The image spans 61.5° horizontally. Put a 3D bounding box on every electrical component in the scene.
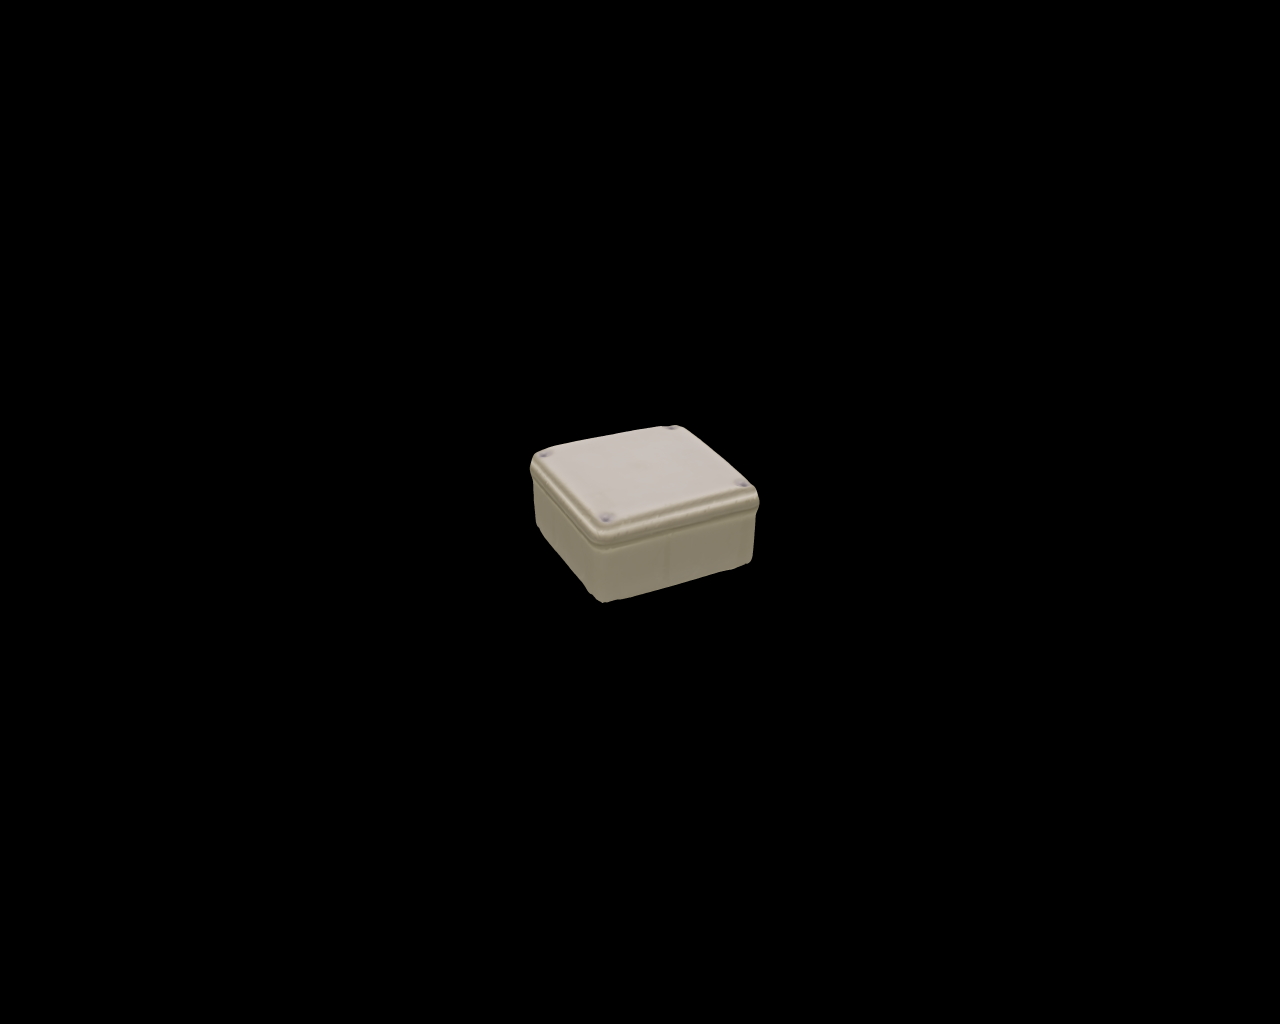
[{"bbox_3d":[0.001,-0.003,0.650,0.109,0.056,0.109,-13,32,-22],"label":"electrical component"}]
